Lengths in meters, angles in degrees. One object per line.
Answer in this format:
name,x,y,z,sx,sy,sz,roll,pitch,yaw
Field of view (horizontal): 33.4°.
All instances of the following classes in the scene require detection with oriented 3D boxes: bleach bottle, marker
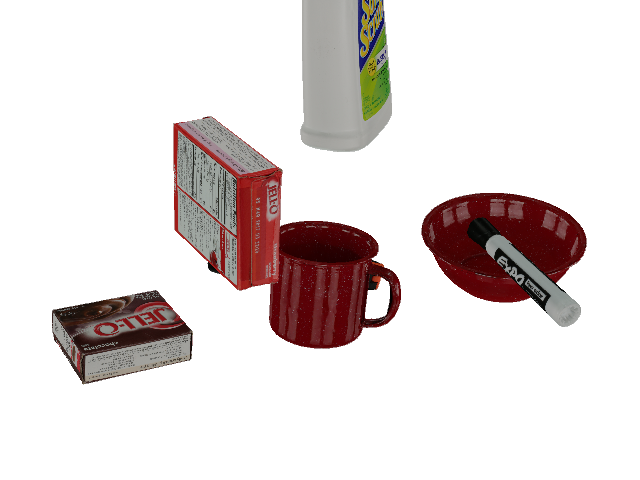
bleach bottle,0.018,-0.210,0.926,0.068,0.251,0.102,10,34,23
marker,0.138,0.018,0.744,0.020,0.020,0.121,0,31,-28

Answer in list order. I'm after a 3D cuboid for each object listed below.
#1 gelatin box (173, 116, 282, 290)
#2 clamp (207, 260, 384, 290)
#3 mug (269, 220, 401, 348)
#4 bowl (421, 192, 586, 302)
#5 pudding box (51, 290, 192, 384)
gelatin box,-0.055,-0.023,0.627,0.030,0.073,0.089,-15,33,-29
clamp,-0.032,0.020,1.157,0.210,0.036,0.164,16,18,-6
mug,0.011,0.040,0.895,0.117,0.081,0.093,11,23,14
bowl,0.180,0.014,1.065,0.162,0.055,0.162,0,32,0
pudding box,-0.192,0.091,1.031,0.113,0.039,0.090,-12,29,-28
